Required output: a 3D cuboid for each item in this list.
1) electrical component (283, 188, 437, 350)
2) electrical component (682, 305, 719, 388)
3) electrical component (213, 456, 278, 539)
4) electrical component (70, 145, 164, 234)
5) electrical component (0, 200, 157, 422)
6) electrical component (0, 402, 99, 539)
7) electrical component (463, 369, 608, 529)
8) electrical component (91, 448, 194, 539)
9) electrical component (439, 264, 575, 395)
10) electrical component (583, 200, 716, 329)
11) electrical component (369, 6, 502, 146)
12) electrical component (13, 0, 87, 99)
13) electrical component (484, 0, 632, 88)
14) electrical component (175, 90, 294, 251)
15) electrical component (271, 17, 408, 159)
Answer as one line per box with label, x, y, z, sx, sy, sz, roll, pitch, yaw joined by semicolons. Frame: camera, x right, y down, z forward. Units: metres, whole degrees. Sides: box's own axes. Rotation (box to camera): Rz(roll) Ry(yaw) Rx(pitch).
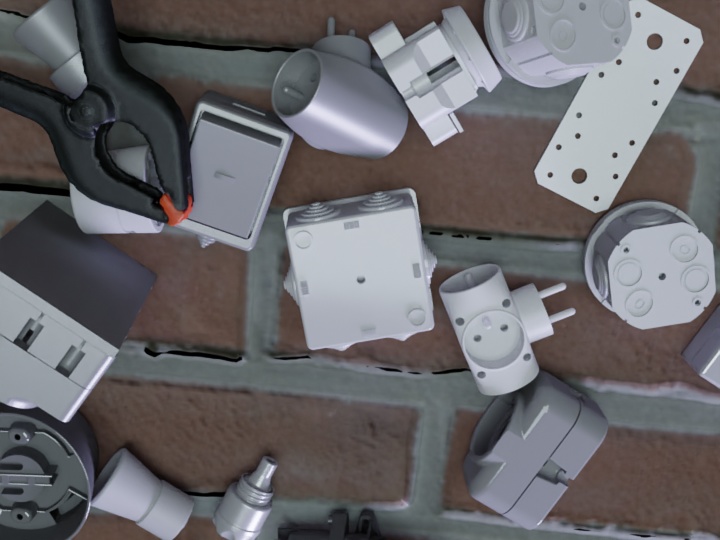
electrical component;0.000;0.000;0.698;0.100;0.048;0.099;-10;106;1
electrical component;0.264;0.067;0.712;0.066;0.076;0.047;32;102;-10
electrical component;-0.076;0.158;0.748;0.035;0.035;0.061;27;101;-9
electrical component;-0.152;-0.049;0.677;0.047;0.055;0.055;-4;106;3
electrical component;-0.186;0.022;0.645;0.089;0.150;0.061;36;101;-11
electrical component;-0.224;0.134;0.721;0.099;0.064;0.099;-1;106;-2
electrical component;0.115;0.119;0.734;0.059;0.053;0.095;32;102;-10
electrical component;-0.148;0.158;0.743;0.065;0.044;0.044;36;102;-16
electrical component;0.103;0.033;0.713;0.079;0.044;0.077;-22;105;4
electrical component;0.190;-0.003;0.703;0.080;0.051;0.080;-1;106;-2
electrical component;0.050;-0.125;0.661;0.057;0.058;0.078;-30;105;9
electrical component;-0.176;-0.135;0.656;0.045;0.045;0.055;-37;104;8
electrical component;0.120;-0.153;0.647;0.080;0.051;0.080;0;90;-23
electrical component;-0.085;-0.056;0.673;0.062;0.061;0.096;19;104;-7
electrical component;-0.012;-0.117;0.660;0.077;0.044;0.079;20;63;-44
